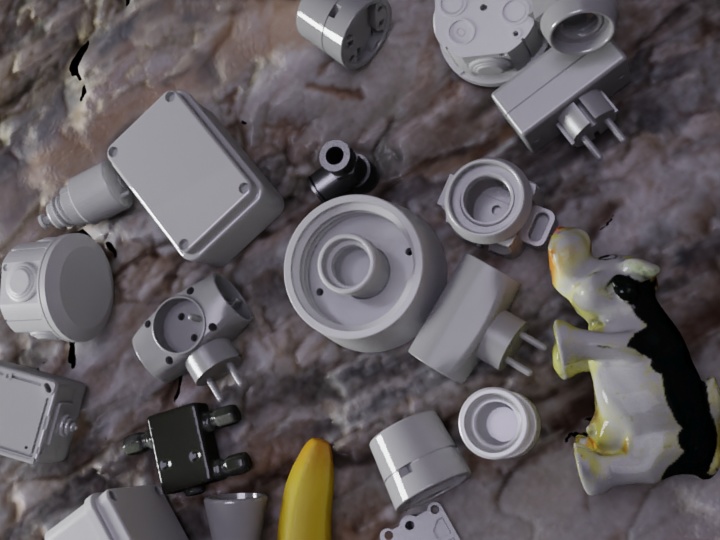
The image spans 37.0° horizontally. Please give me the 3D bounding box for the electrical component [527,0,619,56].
[{"bbox_3d":[0.135,-0.169,0.674,0.066,0.048,0.055,-32,50,41],"label":"electrical component"}]

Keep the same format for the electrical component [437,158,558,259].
[{"bbox_3d":[0.088,-0.042,0.715,0.078,0.057,0.058,24,89,20],"label":"electrical component"}]

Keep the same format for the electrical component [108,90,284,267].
[{"bbox_3d":[-0.121,-0.067,0.788,0.078,0.057,0.113,-42,71,7],"label":"electrical component"}]

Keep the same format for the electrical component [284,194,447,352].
[{"bbox_3d":[0.000,0.000,0.735,0.108,0.060,0.108,-3,80,18],"label":"electrical component"}]

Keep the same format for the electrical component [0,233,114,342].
[{"bbox_3d":[-0.224,0.014,0.797,0.051,0.080,0.080,-3,80,23],"label":"electrical component"}]

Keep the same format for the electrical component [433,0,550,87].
[{"bbox_3d":[0.090,-0.171,0.739,0.080,0.051,0.080,-3,80,18],"label":"electrical component"}]

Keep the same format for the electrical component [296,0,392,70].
[{"bbox_3d":[-0.012,-0.180,0.774,0.047,0.055,0.055,35,93,24],"label":"electrical component"}]

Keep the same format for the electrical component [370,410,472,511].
[{"bbox_3d":[0.038,0.124,0.706,0.055,0.055,0.047,-31,69,11],"label":"electrical component"}]

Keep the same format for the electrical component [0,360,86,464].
[{"bbox_3d":[-0.250,0.106,0.803,0.096,0.061,0.061,13,85,12],"label":"electrical component"}]

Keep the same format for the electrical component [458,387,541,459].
[{"bbox_3d":[0.091,0.099,0.691,0.045,0.055,0.045,-3,80,18],"label":"electrical component"}]

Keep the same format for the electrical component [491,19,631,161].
[{"bbox_3d":[0.145,-0.107,0.713,0.083,0.047,0.075,-37,72,9],"label":"electrical component"}]

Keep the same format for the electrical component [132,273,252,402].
[{"bbox_3d":[-0.111,0.056,0.771,0.077,0.044,0.079,-37,72,9],"label":"electrical component"}]

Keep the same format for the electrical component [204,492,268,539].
[{"bbox_3d":[-0.085,0.189,0.742,0.044,0.044,0.065,-4,84,18],"label":"electrical component"}]

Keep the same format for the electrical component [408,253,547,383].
[{"bbox_3d":[0.084,0.041,0.710,0.079,0.043,0.077,31,92,20],"label":"electrical component"}]

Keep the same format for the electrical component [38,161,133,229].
[{"bbox_3d":[-0.211,-0.053,0.824,0.078,0.040,0.040,-25,74,13],"label":"electrical component"}]

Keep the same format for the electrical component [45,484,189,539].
[{"bbox_3d":[-0.153,0.209,0.741,0.057,0.078,0.113,-37,72,12],"label":"electrical component"}]
